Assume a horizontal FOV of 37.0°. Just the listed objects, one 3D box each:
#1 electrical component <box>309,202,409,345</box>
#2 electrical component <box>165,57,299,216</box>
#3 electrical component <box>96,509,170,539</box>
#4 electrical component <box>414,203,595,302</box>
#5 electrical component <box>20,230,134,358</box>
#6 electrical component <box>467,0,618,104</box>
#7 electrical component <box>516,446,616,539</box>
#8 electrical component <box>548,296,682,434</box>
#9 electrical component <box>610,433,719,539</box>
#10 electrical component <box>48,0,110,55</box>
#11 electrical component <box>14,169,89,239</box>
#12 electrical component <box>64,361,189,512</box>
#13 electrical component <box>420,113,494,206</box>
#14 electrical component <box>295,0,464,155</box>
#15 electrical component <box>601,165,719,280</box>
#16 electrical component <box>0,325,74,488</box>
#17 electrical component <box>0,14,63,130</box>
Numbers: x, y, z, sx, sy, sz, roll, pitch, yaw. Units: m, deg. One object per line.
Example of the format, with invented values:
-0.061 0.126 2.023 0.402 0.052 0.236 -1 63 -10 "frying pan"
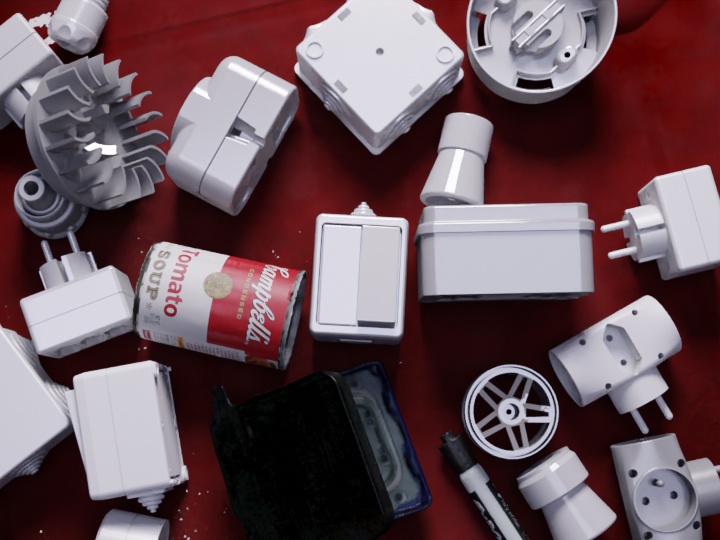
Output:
0.000 0.000 0.721 0.062 0.061 0.096 3 82 1 "electrical component"
-0.090 -0.094 0.738 0.059 0.053 0.095 28 83 4 "electrical component"
-0.140 0.230 0.692 0.074 0.052 0.138 11 82 2 "electrical component"
0.094 -0.010 0.714 0.113 0.078 0.057 -1 85 0 "electrical component"
-0.193 0.012 0.727 0.066 0.047 0.076 -21 82 -3 "electrical component"
0.122 -0.166 0.743 0.099 0.064 0.099 0 82 0 "electrical component"
0.135 0.150 0.707 0.045 0.045 0.055 -32 83 -4 "electrical component"
0.179 0.070 0.719 0.077 0.043 0.079 -29 84 -4 "electrical component"
0.213 0.146 0.708 0.079 0.044 0.077 -12 82 -2 "electrical component"
-0.194 -0.185 0.762 0.035 0.035 0.061 23 80 3 "electrical component"
-0.213 -0.049 0.728 0.048 0.062 0.048 0 82 0 "electrical component"
-0.152 0.112 0.705 0.061 0.061 0.096 -10 82 -1 "electrical component"
0.070 -0.075 0.742 0.044 0.044 0.065 13 77 2 "electrical component"
0.014 -0.144 0.748 0.100 0.048 0.099 -43 85 -5 "electrical component"
0.203 -0.027 0.731 0.077 0.047 0.065 -13 82 -2 "electrical component"
-0.246 0.095 0.714 0.100 0.048 0.099 -38 83 -5 "electrical component"
-0.232 -0.123 0.746 0.066 0.047 0.076 -41 84 -5 "electrical component"
